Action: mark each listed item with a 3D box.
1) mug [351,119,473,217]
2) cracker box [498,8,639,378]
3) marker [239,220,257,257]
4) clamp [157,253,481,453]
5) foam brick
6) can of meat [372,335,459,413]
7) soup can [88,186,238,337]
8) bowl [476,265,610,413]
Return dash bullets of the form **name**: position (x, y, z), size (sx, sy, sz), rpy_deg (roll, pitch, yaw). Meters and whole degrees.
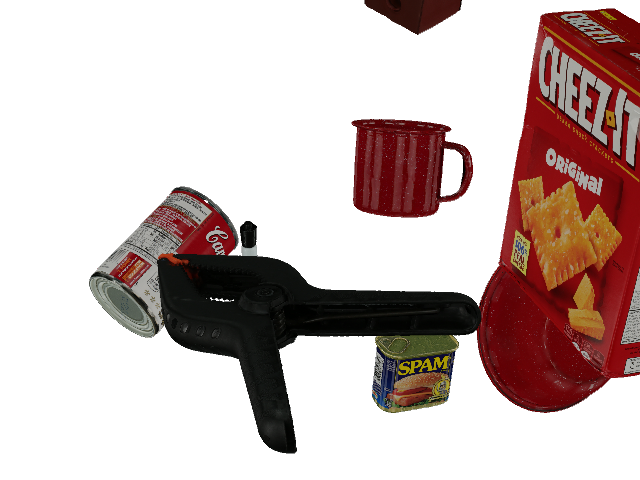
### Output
- **mug**: position (0.084, -0.067, 0.993), size (0.117, 0.081, 0.093), rpy_deg (7, 12, 18)
- **cracker box**: position (0.203, -0.035, 0.758), size (0.072, 0.214, 0.164), rpy_deg (-8, 33, -17)
- **marker**: position (-0.079, 0.031, 1.194), size (0.020, 0.121, 0.020), rpy_deg (0, 33, 0)
- **clamp**: position (-0.020, 0.045, 0.644), size (0.164, 0.036, 0.210), rpy_deg (-22, 30, -33)
- **foam brick**: position (0.069, -0.194, 0.741), size (0.053, 0.078, 0.051), rpy_deg (35, 53, 25)
- **can of meat**: position (0.116, 0.161, 1.326), size (0.102, 0.084, 0.057), rpy_deg (-5, 27, -21)
- **soup can**: position (-0.121, 0.016, 0.824), size (0.069, 0.068, 0.102), rpy_deg (0, 42, 50)
- **bowl**: position (0.223, 0.080, 0.962), size (0.161, 0.162, 0.055), rpy_deg (0, 2, -24)
